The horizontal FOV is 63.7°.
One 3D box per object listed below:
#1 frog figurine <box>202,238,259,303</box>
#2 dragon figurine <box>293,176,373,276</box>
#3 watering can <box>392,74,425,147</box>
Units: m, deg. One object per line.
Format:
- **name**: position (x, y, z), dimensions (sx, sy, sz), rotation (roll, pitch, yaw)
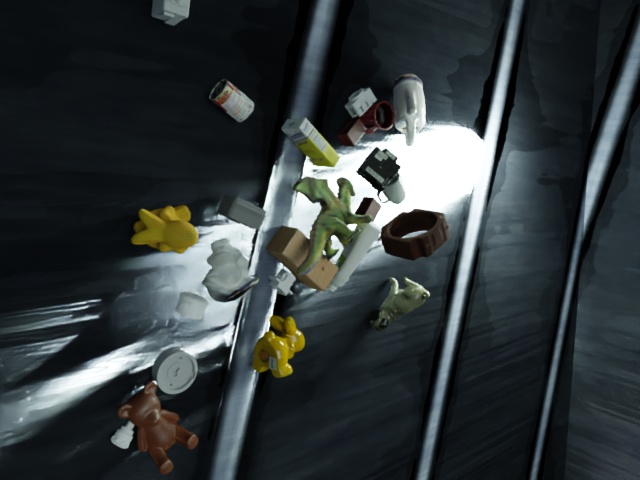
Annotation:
- **frog figurine**: position (-0.257, 0.083, 1.387), dimensions (0.139, 0.120, 0.160), rotation (-33, 80, -22)
- **dragon figurine**: position (0.005, -0.077, 1.528), dimensions (0.244, 0.120, 0.416), rotation (51, 44, 6)
- **watering can**: position (0.291, -0.435, 1.666), dimensions (0.345, 0.104, 0.226), rotation (50, 37, -78)
